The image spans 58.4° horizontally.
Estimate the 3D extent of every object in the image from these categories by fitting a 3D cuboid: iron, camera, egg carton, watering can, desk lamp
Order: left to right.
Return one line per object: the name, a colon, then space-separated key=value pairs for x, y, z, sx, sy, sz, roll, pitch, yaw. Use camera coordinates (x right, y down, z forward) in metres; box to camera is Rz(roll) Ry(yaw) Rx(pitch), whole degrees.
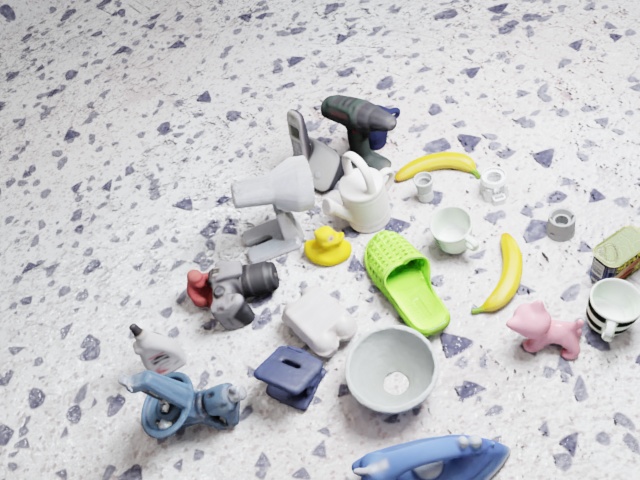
camera: x=-0.160 y=0.097 z=1.212 sx=0.136 sy=0.101 sz=0.143 roll=-14 pitch=51 yaw=7
desk lamp: x=-0.096 y=-0.069 z=1.248 sx=0.203 sy=0.214 sz=0.117 roll=-22 pitch=50 yaw=0
egg carton: x=-0.001 y=0.160 z=1.135 sx=0.107 sy=0.069 sz=0.149 roll=-41 pitch=53 yaw=-15
watering can: x=0.086 y=-0.105 z=1.233 sx=0.100 sy=0.194 sz=0.173 roll=22 pitch=63 yaw=30
iron: x=0.173 y=0.345 z=0.892 sx=0.258 sy=0.142 sz=0.118 roll=-20 pitch=50 yaw=2

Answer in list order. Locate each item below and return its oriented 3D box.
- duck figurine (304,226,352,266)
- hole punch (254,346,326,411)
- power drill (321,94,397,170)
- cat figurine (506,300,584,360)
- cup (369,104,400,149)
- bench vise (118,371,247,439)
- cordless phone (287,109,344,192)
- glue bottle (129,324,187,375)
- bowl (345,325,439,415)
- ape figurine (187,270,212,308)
duck figurine: x=0.011 y=0.004 z=1.241 sx=0.104 sy=0.086 sz=0.077 roll=-1 pitch=53 yaw=16
hole punch: x=-0.056 y=0.247 z=1.071 sx=0.108 sy=0.091 sz=0.101 roll=15 pitch=59 yaw=27
power drill: x=0.102 y=-0.243 z=1.325 sx=0.076 sy=0.209 sz=0.228 roll=-43 pitch=53 yaw=-17
cat figurine: x=0.390 y=0.148 z=0.994 sx=0.127 sy=0.118 sz=0.067 roll=4 pitch=55 yaw=20
cup: x=0.146 y=-0.276 z=1.412 sx=0.117 sy=0.095 sz=0.091 roll=-20 pitch=50 yaw=1
bench vise: x=-0.247 y=0.271 z=1.026 sx=0.207 sy=0.220 sz=0.121 roll=-26 pitch=50 yaw=-4
cordless phone: x=-0.019 y=-0.215 z=1.356 sx=0.147 sy=0.185 sz=0.094 roll=32 pitch=68 yaw=34
glue bottle: x=-0.331 y=0.211 z=1.129 sx=0.078 sy=0.173 sz=0.037 roll=-30 pitch=51 yaw=-7
bowl: x=0.131 y=0.242 z=1.028 sx=0.167 sy=0.075 sz=0.167 roll=-8 pitch=51 yaw=11
ape figurine: x=-0.262 y=0.099 z=1.247 sx=0.076 sy=0.092 sz=0.078 roll=18 pitch=61 yaw=28
